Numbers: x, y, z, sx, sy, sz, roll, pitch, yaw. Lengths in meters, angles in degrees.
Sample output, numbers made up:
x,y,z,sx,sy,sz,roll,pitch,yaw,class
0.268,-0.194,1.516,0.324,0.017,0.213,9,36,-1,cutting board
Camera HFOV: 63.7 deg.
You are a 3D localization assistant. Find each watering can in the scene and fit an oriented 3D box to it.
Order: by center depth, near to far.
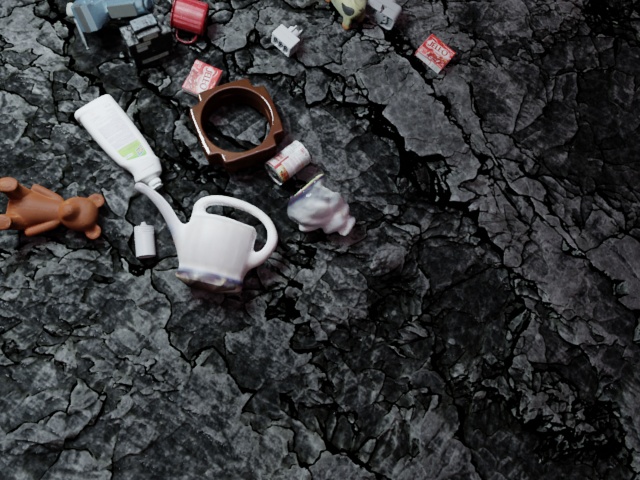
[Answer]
x,y,z,sx,sy,sz,roll,pitch,yaw,class
-0.275,-0.001,1.186,0.347,0.103,0.227,14,76,-8,watering can

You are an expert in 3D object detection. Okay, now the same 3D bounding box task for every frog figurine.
x,y,z,sx,sy,sz,roll,pitch,yaw,class
0.004,-0.063,1.246,0.136,0.124,0.159,-37,95,18,frog figurine
